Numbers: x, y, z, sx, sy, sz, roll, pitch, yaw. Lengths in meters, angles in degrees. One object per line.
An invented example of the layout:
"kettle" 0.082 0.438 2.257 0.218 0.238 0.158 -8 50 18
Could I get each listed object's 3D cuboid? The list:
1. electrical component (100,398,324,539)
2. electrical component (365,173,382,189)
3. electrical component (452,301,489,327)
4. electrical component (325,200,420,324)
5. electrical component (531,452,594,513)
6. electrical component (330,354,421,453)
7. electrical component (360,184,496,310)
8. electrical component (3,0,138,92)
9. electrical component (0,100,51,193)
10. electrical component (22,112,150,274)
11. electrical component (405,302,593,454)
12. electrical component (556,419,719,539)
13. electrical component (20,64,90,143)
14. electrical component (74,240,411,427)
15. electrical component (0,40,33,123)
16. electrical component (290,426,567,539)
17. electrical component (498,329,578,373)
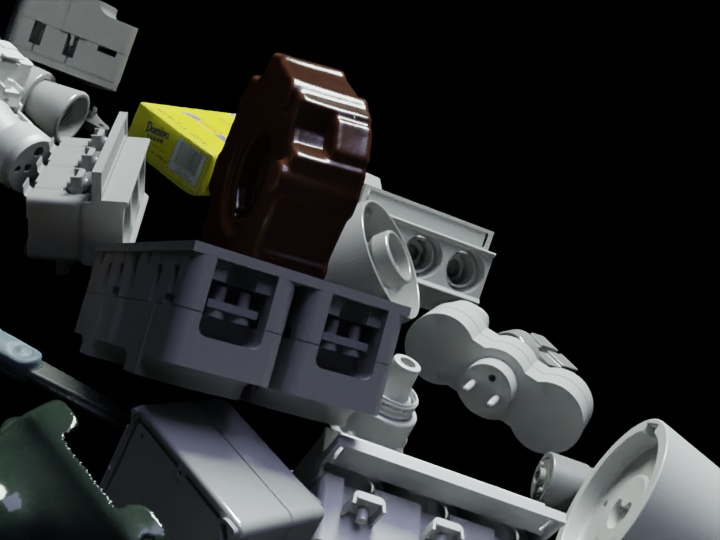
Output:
"electrical component" -0.070 0.101 0.473 0.061 0.061 0.096 2 32 -50
"electrical component" 0.010 -0.051 0.961 0.077 0.047 0.065 23 21 -12
"electrical component" 0.079 0.043 0.830 0.040 0.040 0.078 35 21 21
"electrical component" 0.000 0.000 0.768 0.099 0.064 0.099 53 25 -38
"electrical component" 0.141 0.140 0.675 0.065 0.044 0.044 20 21 -6
"electrical component" 0.014 0.079 0.630 0.048 0.062 0.048 24 20 -10
"electrical component" 0.040 -0.014 0.883 0.121 0.078 0.063 19 0 -22
"electrical component" -0.246 -0.196 0.902 0.089 0.061 0.150 19 3 -22
"electrical component" -0.239 -0.084 0.731 0.055 0.045 0.045 36 22 21
"electrical component" -0.173 -0.047 0.686 0.063 0.078 0.121 4 24 -6
"electrical component" 0.091 0.078 0.743 0.138 0.052 0.074 33 21 14
"electrical component" 0.163 0.145 0.601 0.060 0.108 0.108 34 20 -1
"electrical component" -0.246 -0.130 0.835 0.055 0.045 0.045 30 20 7
"electrical component" -0.070 0.030 0.543 0.105 0.060 0.186 18 -7 -25
"electrical component" -0.299 -0.138 0.759 0.079 0.063 0.121 41 24 32
"electrical component" 0.026 0.131 0.516 0.121 0.078 0.063 22 43 -15
"electrical component" 0.125 0.072 0.813 0.055 0.048 0.066 18 21 -43
